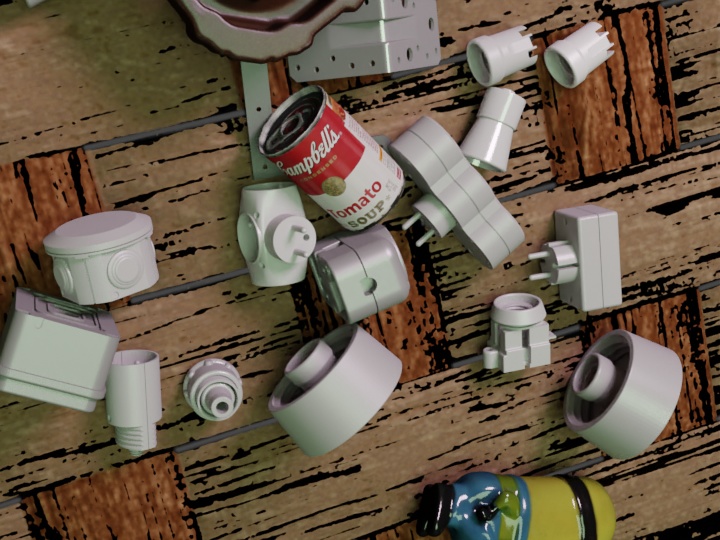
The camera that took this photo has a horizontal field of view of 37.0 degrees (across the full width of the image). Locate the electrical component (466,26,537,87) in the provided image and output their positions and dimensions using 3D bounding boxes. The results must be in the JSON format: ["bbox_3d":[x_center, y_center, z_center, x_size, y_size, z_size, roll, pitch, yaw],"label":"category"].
[{"bbox_3d":[0.117,-0.177,0.883,0.046,0.040,0.040,-23,107,-15],"label":"electrical component"}]

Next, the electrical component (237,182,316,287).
[{"bbox_3d":[-0.060,-0.026,0.842,0.044,0.079,0.077,-12,105,-28],"label":"electrical component"}]

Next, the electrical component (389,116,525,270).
[{"bbox_3d":[0.068,-0.051,0.888,0.074,0.052,0.138,-42,109,-4],"label":"electrical component"}]

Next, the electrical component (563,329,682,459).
[{"bbox_3d":[0.221,0.103,0.938,0.060,0.108,0.108,28,92,-13],"label":"electrical component"}]

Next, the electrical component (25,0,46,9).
[{"bbox_3d":[-0.220,-0.217,0.774,0.055,0.045,0.045,-20,106,-12],"label":"electrical component"}]

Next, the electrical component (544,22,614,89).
[{"bbox_3d":[0.185,-0.181,0.902,0.046,0.040,0.040,-36,109,-13],"label":"electrical component"}]

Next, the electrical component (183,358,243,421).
[{"bbox_3d":[-0.115,0.100,0.861,0.048,0.062,0.048,-3,102,-15],"label":"electrical component"}]

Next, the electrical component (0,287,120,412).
[{"bbox_3d":[-0.225,0.057,0.794,0.078,0.113,0.057,18,93,-19],"label":"electrical component"}]

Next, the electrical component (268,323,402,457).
[{"bbox_3d":[-0.026,0.089,0.863,0.108,0.108,0.060,-44,103,-4],"label":"electrical component"}]

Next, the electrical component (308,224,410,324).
[{"bbox_3d":[0.000,0.000,0.856,0.059,0.095,0.053,-23,107,-10],"label":"electrical component"}]

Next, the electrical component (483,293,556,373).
[{"bbox_3d":[0.137,0.053,0.934,0.066,0.048,0.055,-10,111,-14],"label":"electrical component"}]

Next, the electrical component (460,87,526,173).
[{"bbox_3d":[0.111,-0.118,0.893,0.044,0.044,0.065,21,90,-19],"label":"electrical component"}]

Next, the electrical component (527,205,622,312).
[{"bbox_3d":[0.181,-0.008,0.932,0.076,0.047,0.083,-10,104,-14],"label":"electrical component"}]

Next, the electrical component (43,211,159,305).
[{"bbox_3d":[-0.193,-0.011,0.807,0.080,0.080,0.051,-14,110,-13],"label":"electrical component"}]

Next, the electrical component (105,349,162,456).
[{"bbox_3d":[-0.180,0.108,0.854,0.043,0.043,0.081,-4,103,-15],"label":"electrical component"}]
